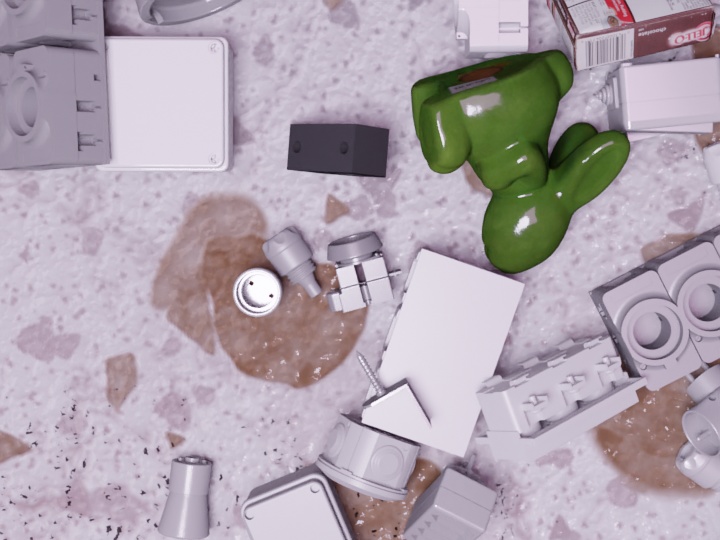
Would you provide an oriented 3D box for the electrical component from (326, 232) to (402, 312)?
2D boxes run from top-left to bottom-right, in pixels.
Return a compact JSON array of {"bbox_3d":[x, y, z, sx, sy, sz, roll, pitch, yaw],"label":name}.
[{"bbox_3d":[0.000,0.000,0.902,0.066,0.048,0.055,-15,101,1],"label":"electrical component"}]

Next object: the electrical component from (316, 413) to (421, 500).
[{"bbox_3d":[0.008,0.156,0.894,0.080,0.080,0.051,21,88,-1],"label":"electrical component"}]

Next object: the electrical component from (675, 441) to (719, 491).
[{"bbox_3d":[0.301,0.171,0.913,0.061,0.035,0.035,37,93,-4],"label":"electrical component"}]

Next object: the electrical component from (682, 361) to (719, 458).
[{"bbox_3d":[0.301,0.106,0.900,0.077,0.044,0.079,-26,61,-21],"label":"electrical component"}]

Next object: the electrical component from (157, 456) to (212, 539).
[{"bbox_3d":[-0.147,0.192,0.917,0.044,0.044,0.065,7,89,0],"label":"electrical component"}]

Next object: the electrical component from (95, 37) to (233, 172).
[{"bbox_3d":[-0.161,-0.135,0.890,0.109,0.056,0.108,0,93,1],"label":"electrical component"}]

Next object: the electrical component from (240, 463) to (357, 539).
[{"bbox_3d":[-0.045,0.230,0.909,0.078,0.057,0.113,-23,93,2],"label":"electrical component"}]

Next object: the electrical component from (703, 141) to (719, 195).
[{"bbox_3d":[0.313,-0.079,0.894,0.043,0.043,0.062,-18,94,2],"label":"electrical component"}]

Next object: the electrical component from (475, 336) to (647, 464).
[{"bbox_3d":[0.157,0.101,0.863,0.121,0.079,0.063,-22,94,-29],"label":"electrical component"}]

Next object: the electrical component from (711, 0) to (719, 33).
[{"bbox_3d":[0.308,-0.223,0.887,0.064,0.042,0.081,14,93,1],"label":"electrical component"}]

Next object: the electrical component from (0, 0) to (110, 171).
[{"bbox_3d":[-0.260,-0.175,0.859,0.105,0.060,0.186,1,94,43],"label":"electrical component"}]

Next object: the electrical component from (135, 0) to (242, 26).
[{"bbox_3d":[-0.136,-0.247,0.860,0.108,0.108,0.060,-22,87,2],"label":"electrical component"}]

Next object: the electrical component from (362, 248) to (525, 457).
[{"bbox_3d":[0.067,0.065,0.896,0.089,0.061,0.150,19,93,0],"label":"electrical component"}]

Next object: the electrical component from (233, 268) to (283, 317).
[{"bbox_3d":[-0.084,0.017,0.902,0.040,0.046,0.040,0,93,1],"label":"electrical component"}]

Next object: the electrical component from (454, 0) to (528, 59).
[{"bbox_3d":[0.107,-0.221,0.885,0.056,0.050,0.089,0,93,1],"label":"electrical component"}]

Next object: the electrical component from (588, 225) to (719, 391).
[{"bbox_3d":[0.281,0.025,0.891,0.150,0.061,0.089,-27,93,2],"label":"electrical component"}]

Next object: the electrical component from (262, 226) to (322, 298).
[{"bbox_3d":[-0.054,-0.004,0.907,0.035,0.035,0.061,-34,95,2],"label":"electrical component"}]

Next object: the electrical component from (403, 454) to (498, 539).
[{"bbox_3d":[0.081,0.189,0.902,0.047,0.083,0.075,27,55,-1],"label":"electrical component"}]

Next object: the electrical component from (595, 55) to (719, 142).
[{"bbox_3d":[0.242,-0.138,0.882,0.096,0.061,0.061,-5,93,1],"label":"electrical component"}]
